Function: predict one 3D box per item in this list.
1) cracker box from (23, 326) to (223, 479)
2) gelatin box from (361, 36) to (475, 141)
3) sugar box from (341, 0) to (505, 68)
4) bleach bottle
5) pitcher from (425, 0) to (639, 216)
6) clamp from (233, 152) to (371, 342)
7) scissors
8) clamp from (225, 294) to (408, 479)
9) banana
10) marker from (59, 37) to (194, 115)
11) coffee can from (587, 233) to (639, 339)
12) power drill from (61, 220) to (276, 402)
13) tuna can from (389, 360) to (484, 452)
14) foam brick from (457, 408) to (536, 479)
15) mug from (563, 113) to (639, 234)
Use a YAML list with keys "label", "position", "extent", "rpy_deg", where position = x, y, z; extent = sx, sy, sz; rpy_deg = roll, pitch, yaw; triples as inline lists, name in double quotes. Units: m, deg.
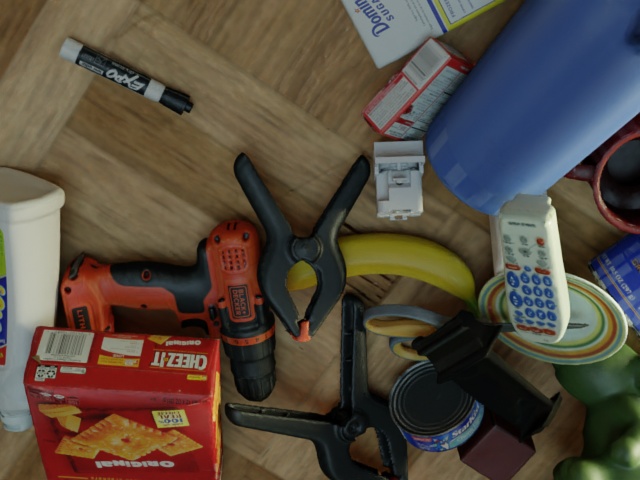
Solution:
- label: "cracker box"
  position: [-0.174, 0.174, 0.984]
  extent: [0.164, 0.072, 0.214]
  rpy_deg: [4, 136, 0]
- label: "gelatin box"
  position: [0.085, -0.124, 0.896]
  extent: [0.089, 0.073, 0.030]
  rpy_deg: [-47, 68, 19]
- label: "sugar box"
  position: [0.103, -0.223, 0.868]
  extent: [0.176, 0.048, 0.093]
  rpy_deg: [-25, 108, 14]
- label: "bleach bottle"
  position: [-0.278, 0.065, 0.972]
  extent: [0.103, 0.067, 0.251]
  rpy_deg: [20, 119, 33]
- label: "pitcher"
  position: [0.192, -0.135, 0.837]
  extent: [0.243, 0.148, 0.145]
  rpy_deg: [-49, 64, 41]
- label: "clamp"
  position: [-0.006, 0.001, 0.938]
  extent: [0.120, 0.039, 0.171]
  rpy_deg: [-8, 93, -4]
- label: "scissors"
  position: [0.139, 0.089, 0.972]
  extent: [0.202, 0.016, 0.096]
  rpy_deg: [5, 148, 15]
- label: "clamp"
  position: [0.029, 0.164, 1.023]
  extent: [0.164, 0.036, 0.209]
  rpy_deg: [-47, 117, -7]
- label: "banana"
  position: [0.057, 0.027, 0.971]
  extent: [0.198, 0.037, 0.069]
  rpy_deg: [9, 92, 2]
- label: "marker"
  position: [-0.166, -0.140, 0.921]
  extent: [0.121, 0.020, 0.020]
  rpy_deg: [25, 111, -10]
- label: "coffee can"
  position: [0.322, 0.019, 0.935]
  extent: [0.140, 0.103, 0.102]
  rpy_deg: [-38, 107, 15]
- label: "power drill"
  position: [-0.136, 0.075, 0.992]
  extent: [0.187, 0.057, 0.184]
  rpy_deg: [-6, 113, 1]
- label: "tuna can"
  position: [0.110, 0.155, 1.003]
  extent: [0.086, 0.086, 0.033]
  rpy_deg: [-21, 134, 9]
- label: "foam brick"
  position: [0.165, 0.187, 1.021]
  extent: [0.053, 0.078, 0.051]
  rpy_deg: [35, 107, -13]
- label: "mug"
  position: [0.259, -0.063, 0.913]
  extent: [0.117, 0.081, 0.093]
  rpy_deg: [0, 113, 0]
